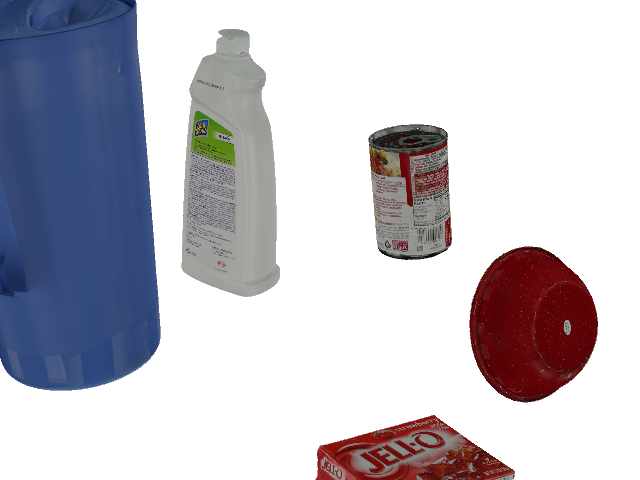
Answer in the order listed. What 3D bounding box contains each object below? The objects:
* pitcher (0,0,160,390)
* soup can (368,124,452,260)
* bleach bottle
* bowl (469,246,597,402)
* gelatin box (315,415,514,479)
[{"bbox_3d":[-0.174,-0.027,0.671,0.149,0.243,0.145,-10,25,-14],"label":"pitcher"},{"bbox_3d":[0.079,-0.042,0.927,0.068,0.102,0.068,-5,23,2],"label":"soup can"},{"bbox_3d":[-0.083,-0.077,1.038,0.103,0.251,0.068,19,28,27],"label":"bleach bottle"},{"bbox_3d":[0.230,0.086,1.083,0.161,0.162,0.055,0,-1,-33],"label":"bowl"},{"bbox_3d":[0.053,0.135,0.607,0.089,0.030,0.073,-7,22,-33],"label":"gelatin box"}]
